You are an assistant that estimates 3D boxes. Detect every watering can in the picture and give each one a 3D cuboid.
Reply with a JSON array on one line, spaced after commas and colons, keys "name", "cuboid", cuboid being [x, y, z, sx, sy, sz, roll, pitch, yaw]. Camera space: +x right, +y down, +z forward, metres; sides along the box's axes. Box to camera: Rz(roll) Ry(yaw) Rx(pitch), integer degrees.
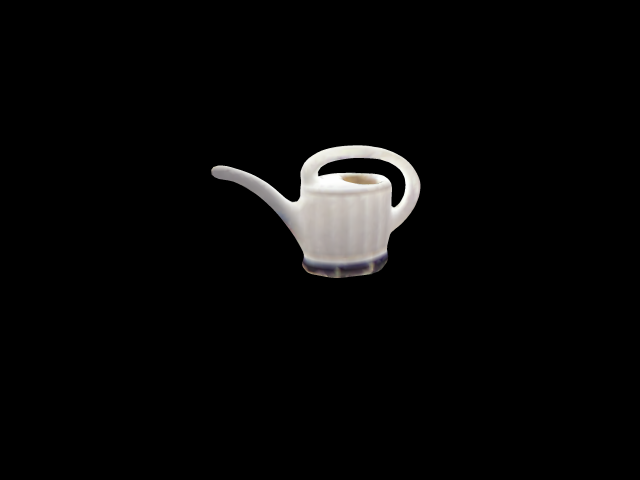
[{"name": "watering can", "cuboid": [0.003, -0.043, 0.850, 0.348, 0.221, 0.105, -6, 20, -15]}]
